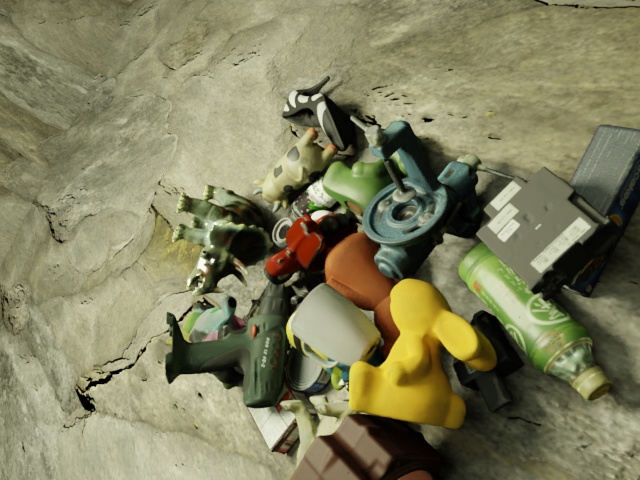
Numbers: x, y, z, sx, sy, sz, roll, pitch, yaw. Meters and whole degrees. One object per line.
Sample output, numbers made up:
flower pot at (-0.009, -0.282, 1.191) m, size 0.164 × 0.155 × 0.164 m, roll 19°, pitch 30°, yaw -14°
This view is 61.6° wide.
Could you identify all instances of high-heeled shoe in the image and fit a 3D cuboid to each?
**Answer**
high-heeled shoe at (-0.017, -0.231, 1.083) m, size 0.145 × 0.086 × 0.249 m, roll -37°, pitch 42°, yaw 29°

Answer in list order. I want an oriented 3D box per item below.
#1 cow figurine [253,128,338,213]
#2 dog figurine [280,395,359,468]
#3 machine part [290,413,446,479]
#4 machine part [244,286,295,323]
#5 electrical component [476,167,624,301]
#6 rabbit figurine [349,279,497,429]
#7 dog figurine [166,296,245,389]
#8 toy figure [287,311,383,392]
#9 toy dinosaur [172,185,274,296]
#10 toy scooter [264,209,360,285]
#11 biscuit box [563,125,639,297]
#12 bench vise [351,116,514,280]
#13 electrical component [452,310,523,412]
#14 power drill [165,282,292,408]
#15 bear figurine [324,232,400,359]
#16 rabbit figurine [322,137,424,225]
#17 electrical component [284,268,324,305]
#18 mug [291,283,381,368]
cow figurine at (-0.056, -0.127, 1.040) m, size 0.127 × 0.085 × 0.195 m, roll -52°, pitch 13°, yaw -21°
dog figurine at (0.029, 0.317, 0.743) m, size 0.172 × 0.121 × 0.190 m, roll -15°, pitch 73°, yaw 43°
machine part at (0.047, 0.314, 0.632) m, size 0.087 × 0.201 × 0.201 m, roll 33°, pitch 93°, yaw 45°
machine part at (-0.074, 0.103, 0.972) m, size 0.139 × 0.084 × 0.039 m, roll -63°, pitch 4°, yaw -14°
electrical component at (0.254, -0.014, 0.620) m, size 0.115 × 0.058 × 0.134 m, roll -45°, pitch 43°, yaw 16°
rabbit figurine at (0.120, 0.129, 0.643) m, size 0.163 × 0.121 × 0.173 m, roll -5°, pitch 66°, yaw 34°
dog figurine at (-0.204, 0.199, 1.023) m, size 0.219 × 0.108 × 0.191 m, roll -27°, pitch 55°, yaw 39°
toy figure at (0.024, 0.165, 0.803) m, size 0.180 × 0.082 × 0.089 m, roll 34°, pitch 125°, yaw 23°
toy dinosaur at (-0.174, -0.030, 1.076) m, size 0.405 × 0.192 × 0.131 m, roll -70°, pitch 2°, yaw -70°
toy scooter at (-0.002, -0.003, 0.839) m, size 0.075 × 0.184 × 0.135 m, roll 51°, pitch 147°, yaw 20°
biscuit box at (0.330, -0.036, 0.644) m, size 0.063 × 0.059 × 0.202 m, roll 28°, pitch 90°, yaw 50°
bench vise at (0.134, -0.071, 0.712) m, size 0.223 × 0.240 × 0.129 m, roll -42°, pitch 38°, yaw -7°
electrical component at (0.210, 0.155, 0.671) m, size 0.075 × 0.047 × 0.119 m, roll -43°, pitch 45°, yaw 22°
power drill at (-0.148, 0.158, 0.885) m, size 0.086 × 0.207 × 0.232 m, roll 123°, pitch 147°, yaw -60°
bear figurine at (0.095, 0.084, 0.794) m, size 0.120 × 0.131 × 0.196 m, roll -37°, pitch 71°, yaw -5°
rabbit figurine at (0.110, -0.112, 0.866) m, size 0.170 × 0.121 × 0.159 m, roll -53°, pitch 33°, yaw -12°
electrical component at (-0.021, 0.066, 0.919) m, size 0.045 × 0.102 × 0.078 m, roll -42°, pitch 67°, yaw 30°
mug at (0.021, 0.130, 0.725) m, size 0.107 × 0.081 × 0.109 m, roll 32°, pitch 115°, yaw 23°
